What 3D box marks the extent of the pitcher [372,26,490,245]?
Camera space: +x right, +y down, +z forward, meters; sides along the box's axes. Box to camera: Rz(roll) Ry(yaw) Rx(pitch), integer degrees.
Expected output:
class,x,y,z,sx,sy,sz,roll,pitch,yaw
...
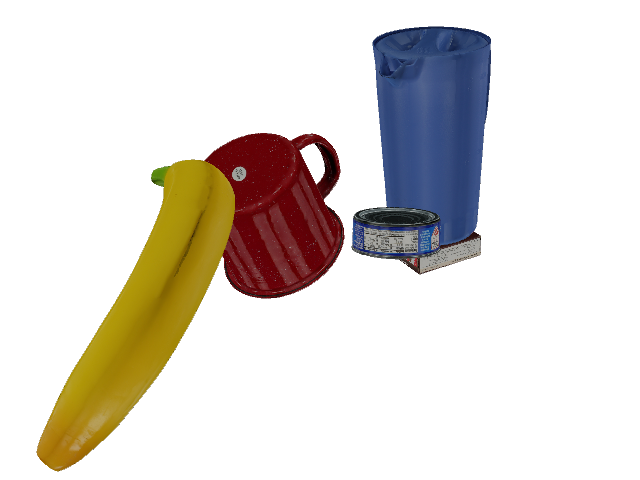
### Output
class,x,y,z,sx,sy,sz,roll,pitch,yaw
pitcher,0.138,-0.126,1.256,0.149,0.243,0.145,-4,26,-2

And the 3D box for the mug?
class,x,y,z,sx,sy,sz,roll,pitch,yaw
mug,-0.031,-0.028,0.750,0.117,0.081,0.093,-43,46,-17

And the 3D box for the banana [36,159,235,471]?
class,x,y,z,sx,sy,sz,roll,pitch,yaw
banana,-0.078,0.021,0.514,0.037,0.197,0.070,35,-48,-19

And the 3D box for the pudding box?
class,x,y,z,sx,sy,sz,roll,pitch,yaw
pudding box,0.170,0.005,1.598,0.113,0.039,0.090,-18,28,-22

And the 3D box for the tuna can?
class,x,y,z,sx,sy,sz,roll,pitch,yaw
tuna can,0.073,-0.008,1.027,0.086,0.034,0.086,0,13,0
